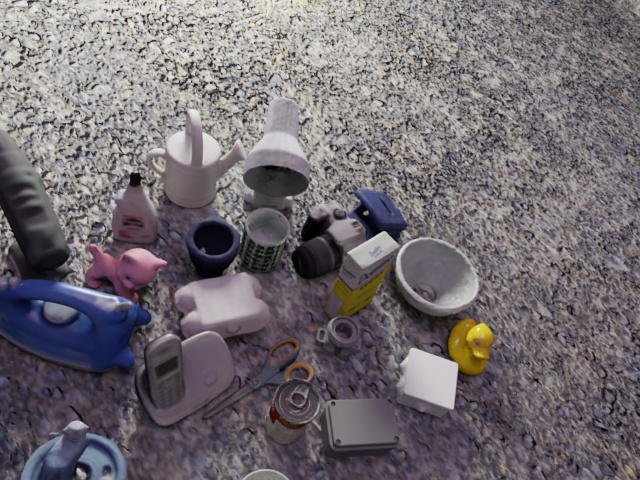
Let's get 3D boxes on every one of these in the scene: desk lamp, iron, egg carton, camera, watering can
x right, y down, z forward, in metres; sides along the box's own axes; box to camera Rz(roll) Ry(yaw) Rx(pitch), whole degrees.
[{"bbox_3d":[-0.087,-0.148,1.087,0.118,0.213,0.203,8,52,-11],"label":"desk lamp"},{"bbox_3d":[-0.391,0.102,0.850,0.258,0.141,0.118,15,51,-6],"label":"iron"},{"bbox_3d":[-0.162,0.115,0.959,0.151,0.069,0.107,-10,58,-24],"label":"egg carton"},{"bbox_3d":[0.010,0.004,1.076,0.137,0.101,0.143,-25,65,-31],"label":"camera"},{"bbox_3d":[-0.228,-0.159,1.064,0.173,0.194,0.100,-23,63,-30],"label":"watering can"}]

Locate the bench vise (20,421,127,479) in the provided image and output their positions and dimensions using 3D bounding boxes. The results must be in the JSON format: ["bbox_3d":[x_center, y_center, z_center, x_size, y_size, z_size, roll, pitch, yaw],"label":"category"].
[{"bbox_3d":[-0.298,0.312,0.671,0.121,0.219,0.207,9,52,-10],"label":"bench vise"}]

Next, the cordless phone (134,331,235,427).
[{"bbox_3d":[-0.192,0.177,0.828,0.148,0.185,0.094,-31,67,-33],"label":"cordless phone"}]

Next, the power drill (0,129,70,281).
[{"bbox_3d":[-0.451,-0.027,0.885,0.076,0.208,0.229,-24,64,-30],"label":"power drill"}]

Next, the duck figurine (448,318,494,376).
[{"bbox_3d":[0.281,0.182,1.036,0.077,0.086,0.104,8,52,-11],"label":"duck figurine"}]

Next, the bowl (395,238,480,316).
[{"bbox_3d":[0.213,0.082,1.098,0.167,0.074,0.167,9,52,-11],"label":"bowl"}]

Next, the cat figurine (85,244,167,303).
[{"bbox_3d":[-0.318,0.044,0.932,0.128,0.117,0.067,23,51,1],"label":"cat figurine"}]

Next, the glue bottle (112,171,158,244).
[{"bbox_3d":[-0.315,-0.058,0.974,0.078,0.173,0.037,4,53,-14],"label":"glue bottle"}]

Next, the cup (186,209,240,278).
[{"bbox_3d":[-0.192,0.014,1.009,0.092,0.095,0.117,2,54,-16],"label":"cup"}]

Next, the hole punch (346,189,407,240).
[{"bbox_3d":[0.119,-0.055,1.160,0.101,0.091,0.108,-20,62,-29],"label":"hole punch"}]
